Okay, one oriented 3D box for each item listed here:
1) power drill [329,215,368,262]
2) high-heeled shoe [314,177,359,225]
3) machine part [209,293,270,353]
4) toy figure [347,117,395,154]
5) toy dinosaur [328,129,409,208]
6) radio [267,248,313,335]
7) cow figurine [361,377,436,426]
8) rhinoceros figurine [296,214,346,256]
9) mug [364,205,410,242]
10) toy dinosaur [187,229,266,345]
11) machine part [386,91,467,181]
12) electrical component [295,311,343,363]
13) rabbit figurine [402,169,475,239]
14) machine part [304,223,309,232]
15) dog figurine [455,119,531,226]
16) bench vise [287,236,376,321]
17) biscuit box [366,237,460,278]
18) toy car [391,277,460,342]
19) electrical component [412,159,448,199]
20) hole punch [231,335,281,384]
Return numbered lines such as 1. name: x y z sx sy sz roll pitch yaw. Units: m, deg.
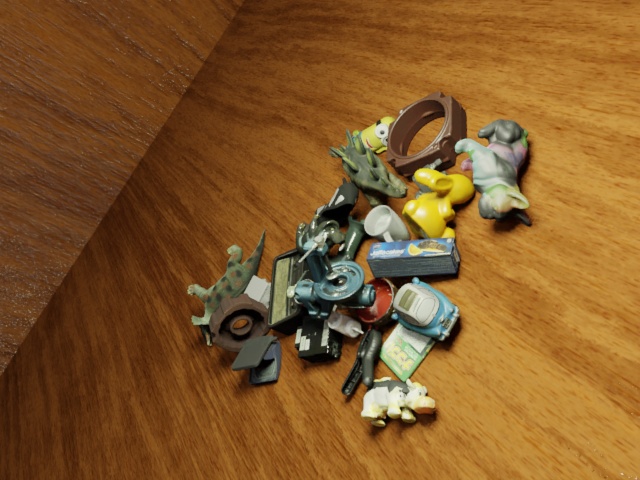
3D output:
1. power drill: 0.082 0.047 1.393 0.232 0.086 0.207 27 93 59
2. high-heeled shoe: 0.042 -0.057 1.456 0.145 0.086 0.248 -97 22 -52
3. machine part: -0.229 0.238 1.534 0.179 0.179 0.056 -51 34 9
4. toy figure: 0.148 -0.291 1.551 0.180 0.082 0.089 -25 46 39
5. toy dinosaur: 0.124 -0.175 1.391 0.105 0.198 0.472 -47 36 -1
6. radio: -0.072 0.137 1.502 0.131 0.073 0.230 -27 48 35
7. cow figurine: 0.166 0.327 1.117 0.167 0.068 0.098 -23 44 36
8. rhinoceros figurine: -0.003 -0.004 1.413 0.190 0.073 0.112 -17 49 54
9. mug: 0.176 -0.019 1.307 0.081 0.107 0.110 -44 42 18
10. toy dinosaur: -0.280 0.152 1.699 0.405 0.131 0.192 -49 50 4
11. machine part: 0.272 -0.270 1.393 0.202 0.087 0.201 -17 53 39
12. electrical component: -0.004 0.248 1.365 0.134 0.058 0.115 -16 52 42
13. rabbit figurine: 0.274 -0.093 1.238 0.173 0.162 0.122 -38 26 -2
14. machine part: -0.016 -0.040 1.595 0.139 0.039 0.084 -40 33 25
15. dog figurine: 0.398 -0.136 1.142 0.191 0.108 0.219 -29 56 1
16. bench vise: 0.009 0.083 1.224 0.224 0.240 0.129 10 48 33
17. biscuit box: 0.209 0.041 1.216 0.203 0.062 0.059 -5 38 28
18. toy car: 0.209 0.144 1.138 0.109 0.103 0.162 -59 34 0
19. electrical component: 0.273 -0.140 1.321 0.102 0.078 0.045 -33 19 21
20. hole punch: -0.163 0.330 1.476 0.142 0.092 0.116 -22 29 38
